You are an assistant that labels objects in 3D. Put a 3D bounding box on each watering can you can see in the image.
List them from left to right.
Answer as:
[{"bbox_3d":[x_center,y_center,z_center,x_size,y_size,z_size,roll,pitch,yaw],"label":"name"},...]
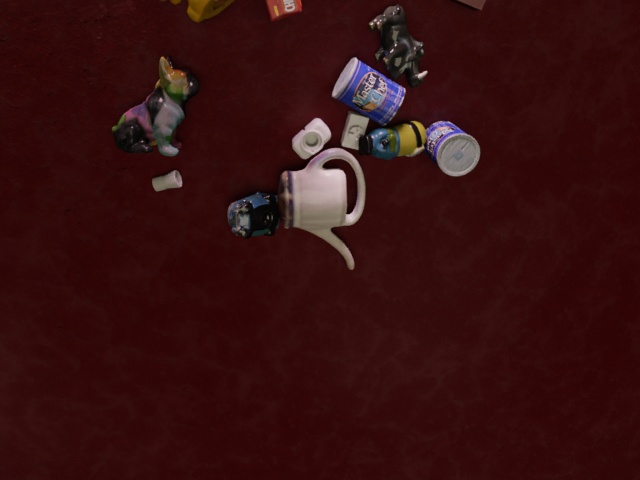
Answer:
[{"bbox_3d":[0.004,-0.066,1.317,0.224,0.106,0.341,-3,116,-6],"label":"watering can"}]
